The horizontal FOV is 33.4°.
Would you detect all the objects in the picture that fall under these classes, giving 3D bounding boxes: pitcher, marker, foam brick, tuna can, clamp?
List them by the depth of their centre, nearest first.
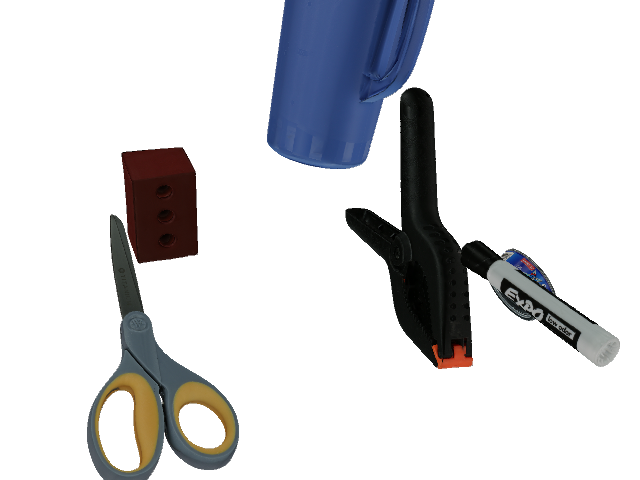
[{"bbox_3d":[0.124,0.033,0.622,0.020,0.020,0.121,0,28,-38],"label":"marker"},{"bbox_3d":[0.076,-0.001,0.819,0.036,0.210,0.165,-2,-42,-20],"label":"clamp"},{"bbox_3d":[-0.131,-0.030,0.874,0.053,0.078,0.051,-8,31,-16],"label":"foam brick"},{"bbox_3d":[0.025,-0.197,1.072,0.145,0.243,0.149,11,19,-1],"label":"pitcher"},{"bbox_3d":[0.240,0.054,1.280,0.033,0.086,0.086,-36,11,-15],"label":"tuna can"}]

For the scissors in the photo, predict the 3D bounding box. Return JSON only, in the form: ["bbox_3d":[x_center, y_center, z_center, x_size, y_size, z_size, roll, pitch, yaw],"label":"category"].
[{"bbox_3d":[-0.095,0.064,0.655,0.096,0.201,0.016,12,-46,-12],"label":"scissors"}]
